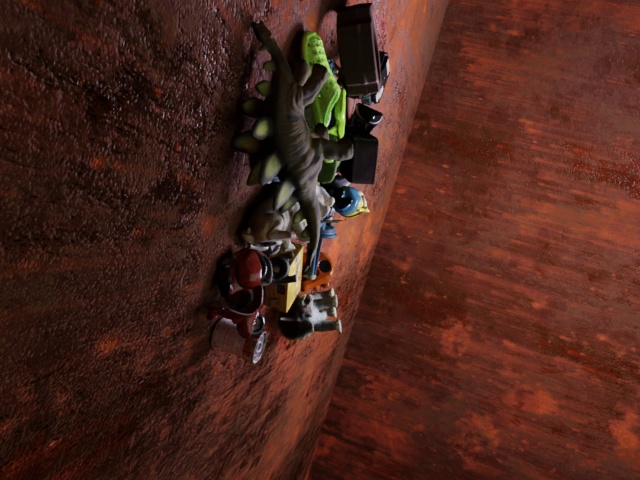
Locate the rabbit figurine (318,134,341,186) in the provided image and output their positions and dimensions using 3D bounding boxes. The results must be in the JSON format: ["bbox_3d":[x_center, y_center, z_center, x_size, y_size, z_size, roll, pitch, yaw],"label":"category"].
[{"bbox_3d":[-0.025,-0.175,1.315,0.170,0.121,0.159,-60,-175,41],"label":"rabbit figurine"}]

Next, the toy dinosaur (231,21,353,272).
[{"bbox_3d":[-0.048,-0.158,0.991,0.198,0.105,0.470,-32,121,-21],"label":"toy dinosaur"}]

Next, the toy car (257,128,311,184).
[{"bbox_3d":[-0.059,-0.187,1.105,0.109,0.103,0.161,79,33,-66],"label":"toy car"}]

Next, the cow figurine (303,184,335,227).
[{"bbox_3d":[-0.053,-0.079,1.273,0.167,0.098,0.068,-27,-158,40],"label":"cow figurine"}]

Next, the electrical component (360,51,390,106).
[{"bbox_3d":[0.154,-0.456,1.539,0.114,0.058,0.134,55,54,-72],"label":"electrical component"}]

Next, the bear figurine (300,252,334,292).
[{"bbox_3d":[-0.036,0.097,1.598,0.196,0.132,0.120,150,-73,-66],"label":"bear figurine"}]

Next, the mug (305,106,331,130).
[{"bbox_3d":[-0.012,-0.294,1.237,0.107,0.081,0.109,-49,151,-86],"label":"mug"}]

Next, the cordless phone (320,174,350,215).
[{"bbox_3d":[0.019,-0.107,1.588,0.146,0.089,0.184,-41,150,-67],"label":"cordless phone"}]

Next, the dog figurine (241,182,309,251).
[{"bbox_3d":[-0.100,-0.080,1.151,0.172,0.121,0.190,6,71,-54],"label":"dog figurine"}]

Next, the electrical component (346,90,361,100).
[{"bbox_3d":[0.105,-0.469,1.554,0.075,0.048,0.119,-36,143,-70],"label":"electrical component"}]

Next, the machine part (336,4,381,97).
[{"bbox_3d":[0.096,-0.460,1.301,0.201,0.087,0.201,-74,155,-62],"label":"machine part"}]

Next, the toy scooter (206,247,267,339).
[{"bbox_3d":[-0.168,0.105,1.059,0.135,0.075,0.183,4,83,-49],"label":"toy scooter"}]

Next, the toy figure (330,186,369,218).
[{"bbox_3d":[0.073,-0.105,1.483,0.180,0.089,0.082,-4,80,-71],"label":"toy figure"}]

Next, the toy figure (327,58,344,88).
[{"bbox_3d":[0.024,-0.394,1.274,0.057,0.064,0.154,-65,169,9],"label":"toy figure"}]

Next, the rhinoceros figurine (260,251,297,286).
[{"bbox_3d":[-0.111,0.066,1.212,0.190,0.112,0.073,127,-42,-83],"label":"rhinoceros figurine"}]

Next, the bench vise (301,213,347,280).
[{"bbox_3d":[-0.014,-0.006,1.437,0.224,0.129,0.240,-110,-153,-79],"label":"bench vise"}]

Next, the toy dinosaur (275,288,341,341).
[{"bbox_3d":[-0.040,0.220,1.640,0.405,0.192,0.131,136,-52,-86],"label":"toy dinosaur"}]

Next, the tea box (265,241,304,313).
[{"bbox_3d":[-0.094,0.093,1.390,0.098,0.068,0.169,-57,161,-48],"label":"tea box"}]

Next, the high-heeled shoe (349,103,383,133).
[{"bbox_3d":[0.123,-0.338,1.643,0.249,0.086,0.145,-81,-166,-73],"label":"high-heeled shoe"}]

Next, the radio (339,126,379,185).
[{"bbox_3d":[0.098,-0.245,1.526,0.230,0.073,0.131,-122,-145,-66],"label":"radio"}]
